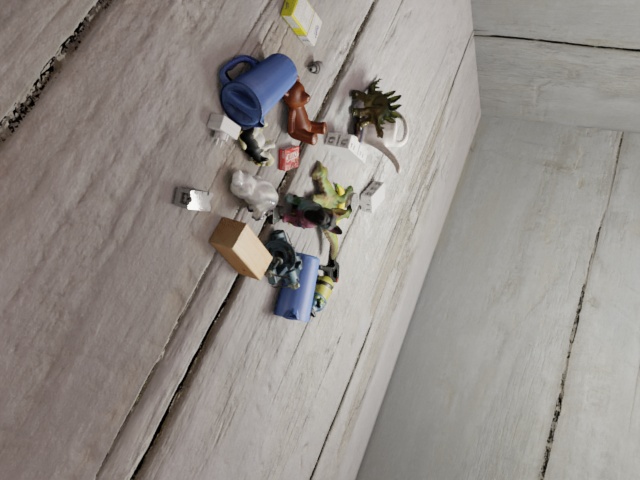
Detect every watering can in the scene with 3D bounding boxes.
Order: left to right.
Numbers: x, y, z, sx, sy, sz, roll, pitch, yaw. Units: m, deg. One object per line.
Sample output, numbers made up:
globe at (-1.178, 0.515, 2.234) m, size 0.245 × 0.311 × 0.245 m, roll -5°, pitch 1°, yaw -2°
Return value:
watering can at (0.249, -0.420, 2.109) m, size 0.101 × 0.224 × 0.356 m, roll 94°, pitch 5°, yaw -54°

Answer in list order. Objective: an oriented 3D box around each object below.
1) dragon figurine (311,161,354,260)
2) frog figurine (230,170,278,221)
dragon figurine at (0.006, -0.100, 1.993) m, size 0.244 × 0.123 × 0.406 m, roll -7°, pitch 107°, yaw -44°
frog figurine at (-0.196, -0.151, 1.523) m, size 0.141 × 0.122 × 0.156 m, roll -96°, pitch 168°, yaw -54°
